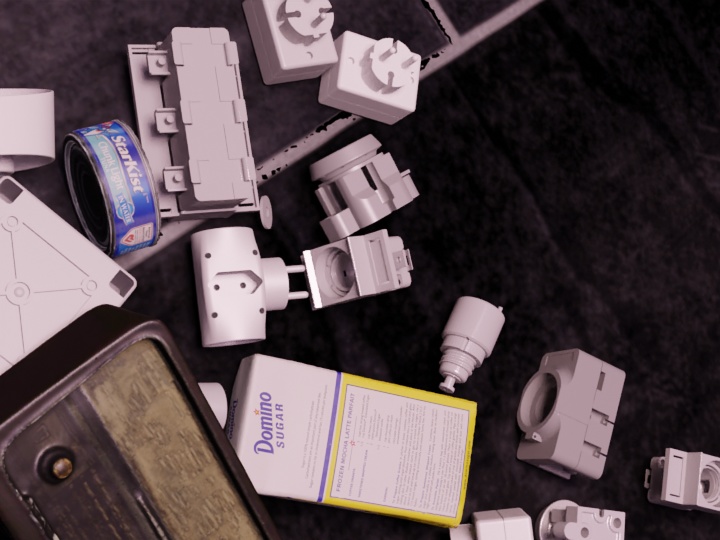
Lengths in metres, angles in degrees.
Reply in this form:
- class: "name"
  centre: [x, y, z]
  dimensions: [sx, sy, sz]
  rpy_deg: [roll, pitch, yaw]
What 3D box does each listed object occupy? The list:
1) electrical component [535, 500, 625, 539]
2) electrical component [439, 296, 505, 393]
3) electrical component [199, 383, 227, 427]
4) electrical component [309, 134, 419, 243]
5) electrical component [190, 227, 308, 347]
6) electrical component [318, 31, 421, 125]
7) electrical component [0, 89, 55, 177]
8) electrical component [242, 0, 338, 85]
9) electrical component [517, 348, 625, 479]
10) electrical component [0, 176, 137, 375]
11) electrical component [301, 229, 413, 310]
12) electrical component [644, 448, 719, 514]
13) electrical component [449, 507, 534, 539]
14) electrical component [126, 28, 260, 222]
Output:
- class: "electrical component"
  centre: [0.167, 0.201, 0.825]
  dimensions: [0.066, 0.055, 0.048]
  rpy_deg: [12, 75, -24]
- class: "electrical component"
  centre: [0.080, 0.057, 0.818]
  dimensions: [0.040, 0.040, 0.078]
  rpy_deg: [33, 68, -17]
- class: "electrical component"
  centre: [-0.121, 0.092, 0.711]
  dimensions: [0.065, 0.044, 0.044]
  rpy_deg: [3, 79, -31]
- class: "electrical component"
  centre: [-0.002, -0.063, 0.790]
  dimensions: [0.078, 0.058, 0.057]
  rpy_deg: [-31, 97, -31]
- class: "electrical component"
  centre: [-0.074, 0.011, 0.746]
  dimensions: [0.079, 0.043, 0.077]
  rpy_deg: [-4, 82, -22]
- class: "electrical component"
  centre: [0.016, -0.149, 0.804]
  dimensions: [0.066, 0.077, 0.047]
  rpy_deg: [13, 75, -24]
- class: "electrical component"
  centre: [-0.236, -0.089, 0.658]
  dimensions: [0.099, 0.099, 0.064]
  rpy_deg: [-7, 90, -27]
- class: "electrical component"
  centre: [-0.044, -0.179, 0.780]
  dimensions: [0.047, 0.077, 0.065]
  rpy_deg: [-14, 87, -28]
- class: "electrical component"
  centre: [0.162, 0.112, 0.842]
  dimensions: [0.056, 0.050, 0.089]
  rpy_deg: [26, 70, -20]
- class: "electrical component"
  centre: [-0.216, 0.018, 0.668]
  dimensions: [0.109, 0.056, 0.108]
  rpy_deg: [41, 65, -14]
- class: "electrical component"
  centre: [0.000, 0.000, 0.773]
  dimensions: [0.064, 0.081, 0.042]
  rpy_deg: [-6, 82, -50]
- class: "electrical component"
  centre: [0.272, 0.174, 0.878]
  dimensions: [0.081, 0.064, 0.042]
  rpy_deg: [18, 72, -23]
- class: "electrical component"
  centre: [0.086, 0.203, 0.784]
  dimensions: [0.077, 0.065, 0.047]
  rpy_deg: [-6, 82, 2]
- class: "electrical component"
  centre: [-0.110, -0.100, 0.739]
  dimensions: [0.079, 0.063, 0.121]
  rpy_deg: [-6, 83, -27]
